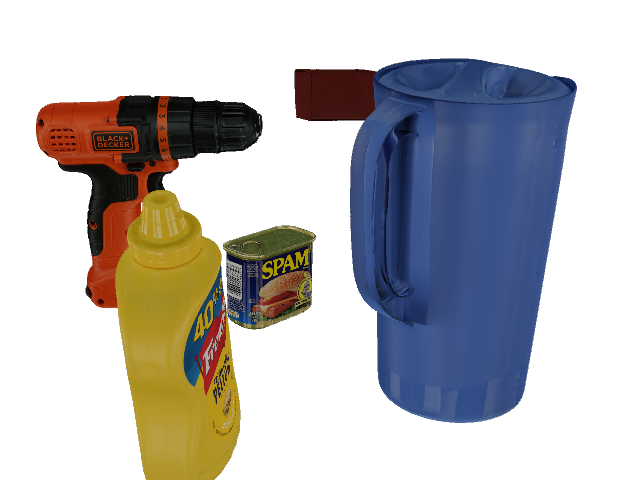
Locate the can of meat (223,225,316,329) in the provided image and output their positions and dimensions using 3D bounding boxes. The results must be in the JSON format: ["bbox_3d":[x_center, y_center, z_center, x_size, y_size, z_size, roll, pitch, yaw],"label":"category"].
[{"bbox_3d":[-0.053,0.039,1.133,0.058,0.084,0.101,19,26,41],"label":"can of meat"}]

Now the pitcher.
[{"bbox_3d":[0.091,0.002,0.738,0.149,0.243,0.145,1,21,-1],"label":"pitcher"}]

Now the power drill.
[{"bbox_3d":[-0.138,-0.034,0.907,0.184,0.188,0.057,0,28,2],"label":"power drill"}]

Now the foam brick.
[{"bbox_3d":[0.017,-0.152,1.112,0.078,0.051,0.053,-3,13,-18],"label":"foam brick"}]

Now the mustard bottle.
[{"bbox_3d":[-0.084,0.054,0.629,0.058,0.192,0.096,6,37,11],"label":"mustard bottle"}]
